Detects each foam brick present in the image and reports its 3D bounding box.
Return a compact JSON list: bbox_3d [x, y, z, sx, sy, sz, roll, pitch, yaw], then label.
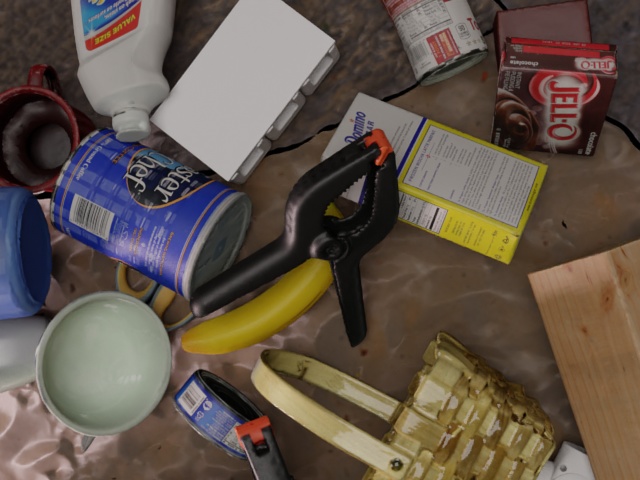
[{"bbox_3d":[0.188,-0.169,0.909,0.078,0.053,0.051,-7,88,6],"label":"foam brick"}]

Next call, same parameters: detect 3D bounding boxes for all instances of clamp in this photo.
[{"bbox_3d":[-0.006,0.001,0.859,0.164,0.036,0.210,7,126,-24],"label":"clamp"},{"bbox_3d":[-0.028,0.218,0.858,0.039,0.171,0.120,-28,40,-13],"label":"clamp"}]

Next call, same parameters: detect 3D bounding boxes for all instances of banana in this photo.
[{"bbox_3d":[-0.037,0.042,0.942,0.070,0.037,0.198,43,93,21],"label":"banana"}]

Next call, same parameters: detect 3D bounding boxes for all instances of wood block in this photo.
[{"bbox_3d":[0.257,0.107,0.860,0.090,0.090,0.206,-16,86,-36],"label":"wood block"}]

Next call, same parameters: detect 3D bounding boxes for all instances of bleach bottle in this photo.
[{"bbox_3d":[-0.163,-0.207,0.919,0.102,0.068,0.251,-11,73,10],"label":"bleach bottle"}]

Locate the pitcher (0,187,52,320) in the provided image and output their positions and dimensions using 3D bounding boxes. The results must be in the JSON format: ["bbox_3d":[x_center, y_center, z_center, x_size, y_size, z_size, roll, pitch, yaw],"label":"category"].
[{"bbox_3d":[-0.354,0.011,0.874,0.243,0.149,0.145,-4,101,2],"label":"pitcher"}]

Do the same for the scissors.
[{"bbox_3d":[-0.181,0.087,0.967,0.096,0.016,0.202,43,94,8],"label":"scissors"}]

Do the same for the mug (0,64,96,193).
[{"bbox_3d":[-0.245,-0.097,0.946,0.093,0.081,0.117,-2,88,7],"label":"mug"}]

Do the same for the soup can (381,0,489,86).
[{"bbox_3d":[0.094,-0.192,0.914,0.068,0.068,0.102,-24,87,6],"label":"soup can"}]

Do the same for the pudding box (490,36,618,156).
[{"bbox_3d":[0.190,-0.117,0.877,0.090,0.113,0.039,6,63,8],"label":"pudding box"}]

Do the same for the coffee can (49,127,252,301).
[{"bbox_3d":[-0.144,-0.022,0.915,0.140,0.102,0.103,26,92,13],"label":"coffee can"}]

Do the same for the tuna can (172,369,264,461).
[{"bbox_3d":[-0.083,0.150,0.918,0.086,0.086,0.034,39,91,6],"label":"tuna can"}]

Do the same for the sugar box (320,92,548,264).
[{"bbox_3d":[0.094,-0.054,0.901,0.176,0.048,0.093,21,49,9],"label":"sugar box"}]
